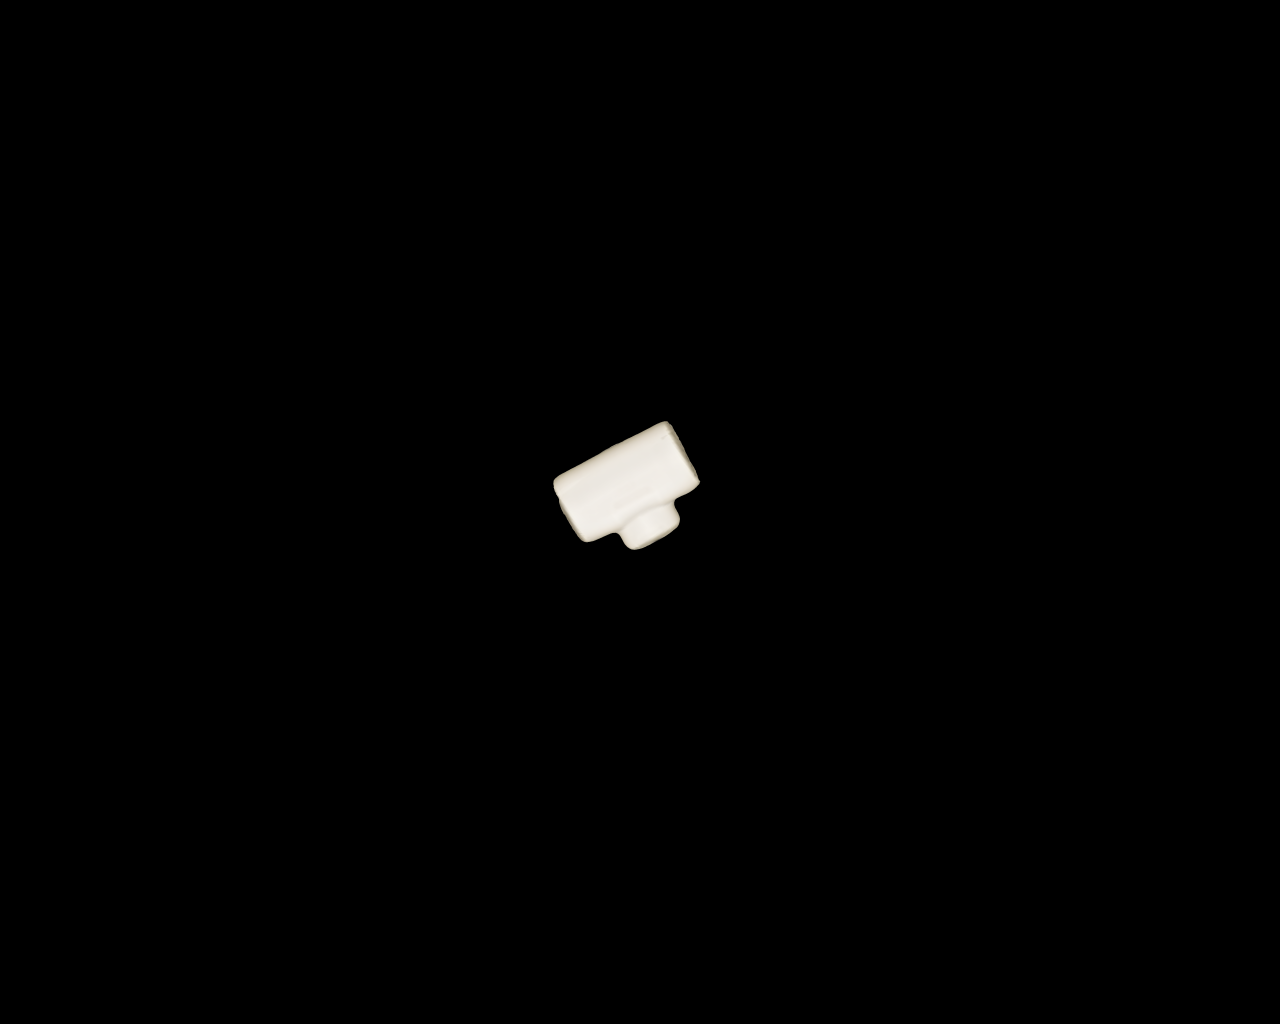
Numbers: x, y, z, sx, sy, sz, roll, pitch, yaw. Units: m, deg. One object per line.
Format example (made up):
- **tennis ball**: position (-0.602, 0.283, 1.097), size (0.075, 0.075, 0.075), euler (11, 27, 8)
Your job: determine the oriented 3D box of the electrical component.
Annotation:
- **electrical component**: position (0.001, -0.003, 0.650), size (0.077, 0.079, 0.043), euler (-28, 7, 4)
